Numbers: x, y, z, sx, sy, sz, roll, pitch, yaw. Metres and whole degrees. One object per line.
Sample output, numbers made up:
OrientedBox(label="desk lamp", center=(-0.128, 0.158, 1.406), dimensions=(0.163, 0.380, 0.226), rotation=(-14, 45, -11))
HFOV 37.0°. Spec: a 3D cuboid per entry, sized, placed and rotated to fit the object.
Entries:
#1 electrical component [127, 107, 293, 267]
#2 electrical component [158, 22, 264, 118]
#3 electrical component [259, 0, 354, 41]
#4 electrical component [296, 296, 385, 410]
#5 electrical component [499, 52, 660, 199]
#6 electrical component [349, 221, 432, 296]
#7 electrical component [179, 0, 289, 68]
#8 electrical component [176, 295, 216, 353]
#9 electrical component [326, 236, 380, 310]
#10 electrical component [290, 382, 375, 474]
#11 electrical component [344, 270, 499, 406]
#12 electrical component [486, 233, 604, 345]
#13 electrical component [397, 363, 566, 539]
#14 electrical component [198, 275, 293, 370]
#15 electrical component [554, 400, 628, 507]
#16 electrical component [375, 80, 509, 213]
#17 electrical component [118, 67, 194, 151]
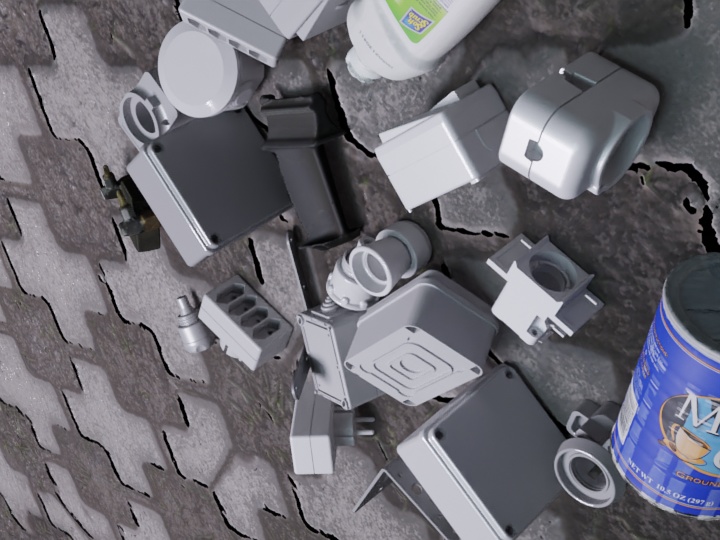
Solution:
OrientedBox(label="electrical component", center=(-0.128, -0.076, 0.943), dimensions=(0.108, 0.109, 0.056), rotation=(58, 145, -2))
OrientedBox(label="electrical component", center=(-0.124, -0.169, 0.900), dimensions=(0.080, 0.051, 0.080), rotation=(6, 104, 27))
OrientedBox(label="electrical component", center=(-0.024, -0.215, 0.768), dimensions=(0.061, 0.062, 0.096), rotation=(55, 142, 1))
OrientedBox(label="electrical component", center=(-0.010, 0.065, 0.955), dimensions=(0.062, 0.061, 0.096), rotation=(16, 123, 57))
OrientedBox(label="electrical component", center=(0.139, -0.087, 0.660), dimensions=(0.059, 0.095, 0.053), rotation=(36, 138, 24))
OrientedBox(label="electrical component", center=(0.025, -0.010, 0.870), dimensions=(0.045, 0.055, 0.045), rotation=(27, 134, 32))
OrientedBox(label="electrical component", center=(-0.086, -0.212, 0.837), dimensions=(0.083, 0.075, 0.047), rotation=(26, -179, -6))
OrientedBox(label="electrical component", center=(-0.180, 0.057, 1.156), dimensions=(0.035, 0.035, 0.061), rotation=(-6, 110, 49))
OrientedBox(label="electrical component", center=(0.000, 0.000, 0.914), dimensions=(0.048, 0.048, 0.062), rotation=(37, 132, 22))
OrientedBox(label="electrical component", center=(-0.024, 0.150, 1.032), dimensions=(0.076, 0.083, 0.047), rotation=(-2, 122, 5))
OrientedBox(label="electrical component", center=(0.049, 0.056, 0.870), dimensions=(0.078, 0.057, 0.113), rotation=(33, 145, -16))
OrientedBox(label="electrical component", center=(0.131, 0.017, 0.788), dimensions=(0.081, 0.042, 0.063), rotation=(43, 142, 17))
OrientedBox(label="electrical component", center=(0.105, 0.150, 0.858), dimensions=(0.108, 0.109, 0.056), rotation=(54, 145, 3))
OrientedBox(label="electrical component", center=(-0.120, 0.064, 1.084), dimensions=(0.083, 0.047, 0.075), rotation=(43, 140, 17))
OrientedBox(label="electrical component", center=(0.184, 0.141, 0.809), dimensions=(0.078, 0.057, 0.058), rotation=(36, 138, 24))
OrientedBox(label="electrical component", center=(0.058, -0.088, 0.773), dimensions=(0.096, 0.062, 0.061), rotation=(-22, 99, 52))
OrientedBox(label="electrical component", center=(-0.182, -0.147, 0.991), dimensions=(0.050, 0.056, 0.089), rotation=(54, 142, 3))
